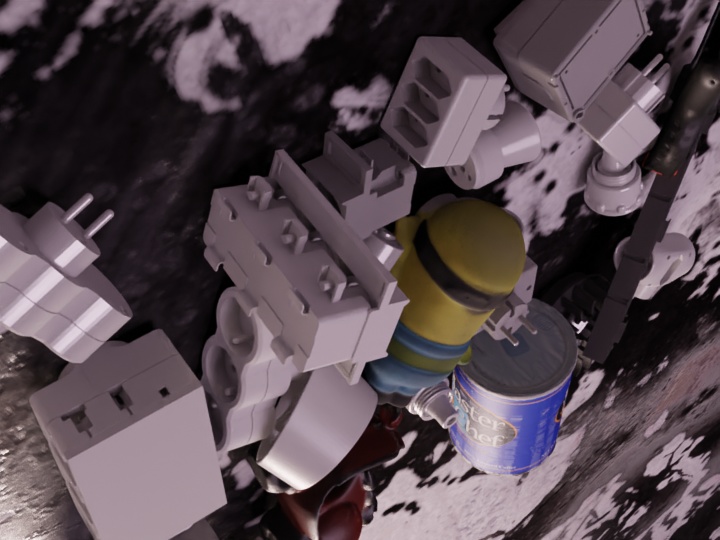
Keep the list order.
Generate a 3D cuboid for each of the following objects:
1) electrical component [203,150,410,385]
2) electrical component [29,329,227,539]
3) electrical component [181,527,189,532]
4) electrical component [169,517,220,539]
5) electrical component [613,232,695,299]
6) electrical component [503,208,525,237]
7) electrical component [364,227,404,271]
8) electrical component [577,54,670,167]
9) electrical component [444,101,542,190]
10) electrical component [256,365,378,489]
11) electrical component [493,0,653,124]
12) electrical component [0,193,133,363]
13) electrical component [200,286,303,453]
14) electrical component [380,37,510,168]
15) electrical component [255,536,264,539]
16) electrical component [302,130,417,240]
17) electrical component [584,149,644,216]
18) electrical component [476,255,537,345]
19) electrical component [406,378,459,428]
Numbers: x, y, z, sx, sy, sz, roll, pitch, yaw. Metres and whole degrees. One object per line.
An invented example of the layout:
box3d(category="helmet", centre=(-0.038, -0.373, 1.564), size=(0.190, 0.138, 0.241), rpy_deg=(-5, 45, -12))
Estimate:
box3d(category="electrical component", centre=(-0.036, 0.000, 0.617), size=(0.063, 0.121, 0.078), rpy_deg=(-12, 138, -35))
box3d(category="electrical component", centre=(-0.146, 0.115, 0.694), size=(0.089, 0.061, 0.150), rpy_deg=(-28, 146, -21))
box3d(category="electrical component", centre=(-0.153, 0.178, 0.781), size=(0.062, 0.043, 0.043), rpy_deg=(-26, 145, -23))
box3d(category="electrical component", centre=(-0.163, 0.234, 0.825), size=(0.113, 0.057, 0.078), rpy_deg=(-26, 145, -25))
box3d(category="electrical component", centre=(0.274, 0.001, 1.034), size=(0.077, 0.043, 0.079), rpy_deg=(-6, 133, -44))
box3d(category="electrical component", centre=(0.102, -0.019, 0.825), size=(0.040, 0.040, 0.046), rpy_deg=(-26, 150, -25))
box3d(category="electrical component", centre=(0.000, 0.000, 0.736), size=(0.044, 0.044, 0.065), rpy_deg=(15, 113, -54))
box3d(category="electrical component", centre=(0.198, -0.126, 0.793), size=(0.076, 0.047, 0.066), rpy_deg=(-47, 149, 13))
box3d(category="electrical component", centre=(0.087, -0.084, 0.725), size=(0.055, 0.045, 0.045), rpy_deg=(-28, 146, -21))
box3d(category="electrical component", centre=(-0.036, 0.104, 0.768), size=(0.099, 0.064, 0.099), rpy_deg=(-46, -169, 12))
box3d(category="electrical component", centre=(0.137, -0.155, 0.684), size=(0.096, 0.061, 0.062), rpy_deg=(-50, 149, -2))
box3d(category="electrical component", centre=(-0.157, -0.009, 0.540), size=(0.074, 0.052, 0.138), rpy_deg=(-43, 149, 0))
box3d(category="electrical component", centre=(-0.063, 0.061, 0.729), size=(0.074, 0.052, 0.138), rpy_deg=(-14, 139, -38))
box3d(category="electrical component", centre=(0.064, -0.105, 0.671), size=(0.077, 0.047, 0.065), rpy_deg=(-10, 136, -42))
box3d(category="electrical component", centre=(-0.093, 0.263, 0.949), size=(0.079, 0.043, 0.077), rpy_deg=(-39, 146, -22))
box3d(category="electrical component", centre=(-0.001, -0.049, 0.675), size=(0.064, 0.042, 0.081), rpy_deg=(-28, 147, -29))
box3d(category="electrical component", centre=(0.204, -0.077, 0.863), size=(0.048, 0.048, 0.062), rpy_deg=(-32, 140, -16))
box3d(category="electrical component", centre=(0.108, 0.030, 0.856), size=(0.083, 0.075, 0.047), rpy_deg=(-29, 146, -21))
box3d(category="electrical component", centre=(0.058, 0.106, 0.906), size=(0.043, 0.062, 0.043), rpy_deg=(-28, 146, -21))
